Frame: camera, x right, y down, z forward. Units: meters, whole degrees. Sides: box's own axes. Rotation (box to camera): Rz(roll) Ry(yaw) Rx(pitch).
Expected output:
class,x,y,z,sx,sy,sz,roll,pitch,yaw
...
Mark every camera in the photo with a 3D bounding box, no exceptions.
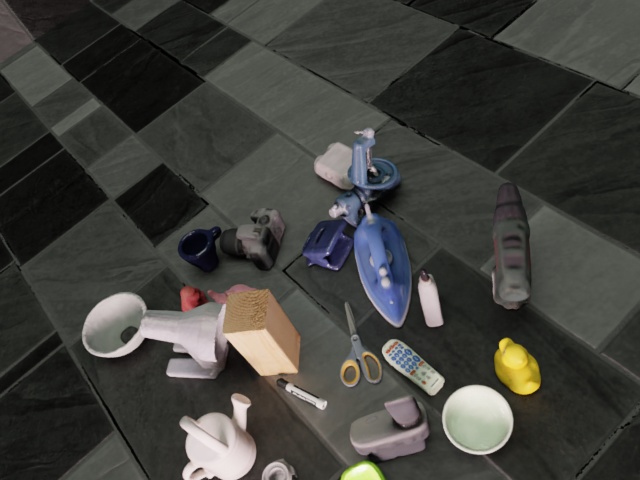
class,x,y,z,sx,sy,sz,roll,pitch,yaw
camera,-0.172,-0.012,1.406,0.136,0.101,0.143,3,57,20

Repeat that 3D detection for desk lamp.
class,x,y,z,sx,sy,sz,roll,pitch,yaw
desk lamp,-0.267,0.212,1.204,0.202,0.214,0.118,-3,55,16

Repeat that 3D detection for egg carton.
class,x,y,z,sx,sy,sz,roll,pitch,yaw
egg carton,0.058,-0.188,1.475,0.149,0.069,0.107,33,70,34

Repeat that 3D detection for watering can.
class,x,y,z,sx,sy,sz,roll,pitch,yaw
watering can,-0.197,0.372,1.079,0.100,0.194,0.173,6,58,22

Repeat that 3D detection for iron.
class,x,y,z,sx,sy,sz,roll,pitch,yaw
iron,0.134,0.048,1.235,0.118,0.142,0.258,-16,52,7

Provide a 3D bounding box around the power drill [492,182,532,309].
class,x,y,z,sx,sy,sz,roll,pitch,yaw
power drill,0.374,0.033,1.124,0.075,0.209,0.229,-4,55,16

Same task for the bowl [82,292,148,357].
class,x,y,z,sx,sy,sz,roll,pitch,yaw
bowl,-0.471,0.212,1.360,0.167,0.075,0.167,-9,53,12

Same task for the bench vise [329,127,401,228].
class,x,y,z,sx,sy,sz,roll,pitch,yaw
bench vise,0.104,-0.140,1.330,0.121,0.220,0.208,16,62,28

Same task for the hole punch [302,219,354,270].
class,x,y,z,sx,sy,sz,roll,pitch,yaw
hole punch,0.012,0.005,1.339,0.100,0.091,0.109,15,61,27

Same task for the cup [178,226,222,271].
class,x,y,z,sx,sy,sz,roll,pitch,yaw
cup,-0.281,0.025,1.419,0.118,0.095,0.091,-41,53,-12

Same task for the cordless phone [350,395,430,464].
class,x,y,z,sx,sy,sz,roll,pitch,yaw
cordless phone,0.116,0.319,1.018,0.147,0.185,0.094,-21,52,3

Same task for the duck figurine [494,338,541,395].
class,x,y,z,sx,sy,sz,roll,pitch,yaw
duck figurine,0.366,0.229,1.064,0.077,0.086,0.104,-26,52,-1

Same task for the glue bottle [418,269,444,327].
class,x,y,z,sx,sy,sz,roll,pitch,yaw
glue bottle,0.217,0.105,1.147,0.037,0.173,0.078,-11,53,11

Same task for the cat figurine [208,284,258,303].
class,x,y,z,sx,sy,sz,roll,pitch,yaw
cat figurine,-0.195,0.135,1.297,0.127,0.118,0.067,7,58,23

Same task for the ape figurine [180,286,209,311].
class,x,y,z,sx,sy,sz,roll,pitch,yaw
ape figurine,-0.296,0.141,1.342,0.076,0.092,0.077,-13,53,10
